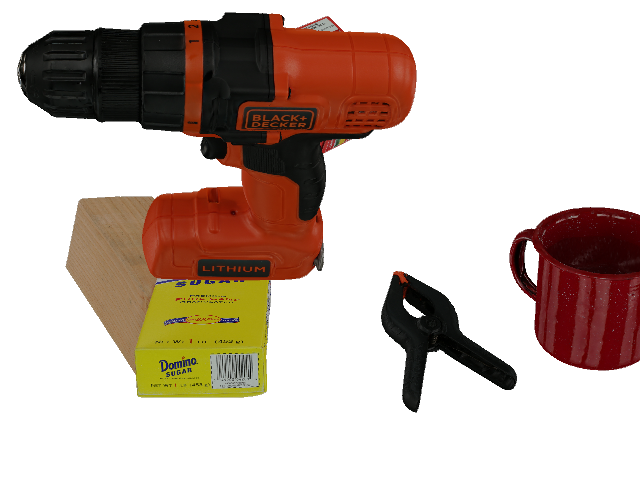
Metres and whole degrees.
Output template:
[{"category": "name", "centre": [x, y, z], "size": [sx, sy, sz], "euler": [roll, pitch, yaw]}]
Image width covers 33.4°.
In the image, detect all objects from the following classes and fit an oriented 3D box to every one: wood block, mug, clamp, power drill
[{"category": "wood block", "centre": [-0.175, 0.046, 1.087], "size": [0.090, 0.091, 0.206], "euler": [-4, 35, -36]}, {"category": "mug", "centre": [0.180, 0.031, 0.736], "size": [0.117, 0.081, 0.093], "euler": [23, 39, 36]}, {"category": "clamp", "centre": [0.121, 0.098, 1.075], "size": [0.120, 0.171, 0.039], "euler": [1, -45, -19]}, {"category": "power drill", "centre": [-0.056, -0.043, 0.557], "size": [0.184, 0.057, 0.188], "euler": [1, -28, -8]}]

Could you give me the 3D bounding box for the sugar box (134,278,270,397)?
[{"category": "sugar box", "centre": [-0.086, 0.060, 0.826], "size": [0.093, 0.048, 0.176], "euler": [0, 24, -2]}]

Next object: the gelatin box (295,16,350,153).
[{"category": "gelatin box", "centre": [0.001, -0.108, 0.738], "size": [0.073, 0.089, 0.030], "euler": [-29, -25, -30]}]
